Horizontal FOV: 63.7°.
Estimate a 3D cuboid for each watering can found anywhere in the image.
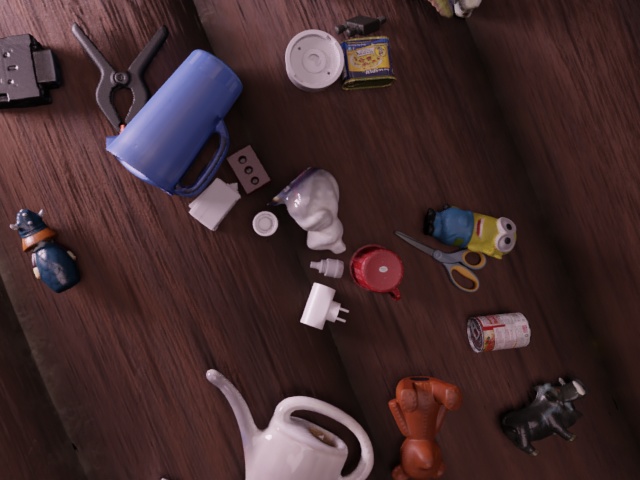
[{"bbox_3d":[-0.076,0.378,0.918,0.347,0.104,0.225,25,86,-8],"label":"watering can"}]

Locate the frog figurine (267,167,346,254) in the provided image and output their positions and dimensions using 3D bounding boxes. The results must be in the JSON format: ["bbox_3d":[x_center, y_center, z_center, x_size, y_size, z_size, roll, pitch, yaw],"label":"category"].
[{"bbox_3d":[0.003,-0.047,0.927,0.122,0.138,0.159,-42,95,11],"label":"frog figurine"}]

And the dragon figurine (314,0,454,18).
[{"bbox_3d":[0.057,-0.549,0.981,0.242,0.123,0.410,-30,91,10],"label":"dragon figurine"}]
